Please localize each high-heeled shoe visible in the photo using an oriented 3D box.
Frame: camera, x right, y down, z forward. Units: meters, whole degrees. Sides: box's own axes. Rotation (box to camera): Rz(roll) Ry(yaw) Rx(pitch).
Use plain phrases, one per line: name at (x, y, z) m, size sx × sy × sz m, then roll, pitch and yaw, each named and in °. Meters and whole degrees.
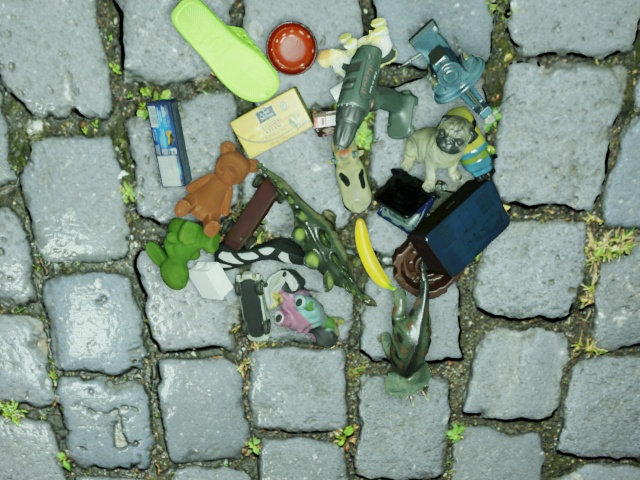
high-heeled shoe at (-0.143, 0.057, 1.357) m, size 0.249 × 0.086 × 0.145 m, roll 24°, pitch 113°, yaw -1°

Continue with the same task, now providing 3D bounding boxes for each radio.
radio at (0.328, -0.027, 1.247) m, size 0.229 × 0.073 × 0.131 m, roll -40°, pitch 109°, yaw -17°

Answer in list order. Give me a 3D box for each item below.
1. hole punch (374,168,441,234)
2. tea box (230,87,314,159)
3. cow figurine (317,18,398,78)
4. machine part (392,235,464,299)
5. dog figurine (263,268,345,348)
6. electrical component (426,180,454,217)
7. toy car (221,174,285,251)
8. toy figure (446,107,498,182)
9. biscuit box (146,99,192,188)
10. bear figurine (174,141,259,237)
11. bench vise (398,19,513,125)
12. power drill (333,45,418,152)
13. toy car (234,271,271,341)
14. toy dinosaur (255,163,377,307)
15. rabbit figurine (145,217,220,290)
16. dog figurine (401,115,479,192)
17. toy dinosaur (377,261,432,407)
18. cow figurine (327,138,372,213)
hole punch at (0.200, -0.088, 1.264) m, size 0.116 × 0.142 × 0.092 m, roll -44°, pitch 149°, yaw -18°
tea box at (-0.108, -0.271, 1.239) m, size 0.170 × 0.068 × 0.098 m, roll -27°, pitch 107°, yaw 13°
cow figurine at (0.082, -0.404, 1.180) m, size 0.167 × 0.068 × 0.098 m, roll -22°, pitch 133°, yaw 12°
machine part at (0.268, 0.059, 1.346) m, size 0.179 × 0.056 × 0.179 m, roll 1°, pitch 111°, yaw 2°
dog figurine at (-0.032, 0.183, 1.389) m, size 0.108 × 0.192 × 0.219 m, roll -40°, pitch 138°, yaw 13°
electrical component at (0.289, -0.090, 1.295) m, size 0.078 × 0.045 × 0.102 m, roll 18°, pitch 110°, yaw -2°
toy car at (-0.157, -0.065, 1.296) m, size 0.089 × 0.053 × 0.202 m, roll 32°, pitch 87°, yaw 6°
toy figure at (0.342, -0.218, 1.221) m, size 0.082 × 0.089 × 0.180 m, roll -31°, pitch 103°, yaw -2°
biscuit box at (-0.356, -0.229, 1.270) m, size 0.059 × 0.063 × 0.202 m, roll -3°, pitch 109°, yaw 5°
bear figurine at (-0.235, -0.124, 1.264) m, size 0.120 × 0.132 × 0.196 m, roll 38°, pitch 107°, yaw -17°
bench vise at (0.286, -0.338, 1.127) m, size 0.240 × 0.224 × 0.129 m, roll 40°, pitch 106°, yaw -24°
power drill at (0.116, -0.278, 1.148) m, size 0.207 × 0.086 × 0.232 m, roll 12°, pitch 86°, yaw -40°
toy car at (-0.175, 0.175, 1.413) m, size 0.074 × 0.056 × 0.201 m, roll -4°, pitch 109°, yaw 11°
toy dinosaur at (-0.003, -0.004, 1.263) m, size 0.105 × 0.199 × 0.471 m, roll -36°, pitch 106°, yaw 11°
rabbit figurine at (-0.353, 0.033, 1.317) m, size 0.159 × 0.121 × 0.170 m, roll 15°, pitch 84°, yaw 28°
dog figurine at (0.253, -0.222, 1.155) m, size 0.121 × 0.172 × 0.190 m, roll -32°, pitch 153°, yaw -20°
toy dinosaur at (0.223, 0.255, 1.321) m, size 0.131 × 0.192 × 0.404 m, roll -6°, pitch 135°, yaw -5°
cow figurine at (0.068, -0.154, 1.241) m, size 0.086 × 0.127 × 0.194 m, roll -14°, pitch 111°, yaw 5°
